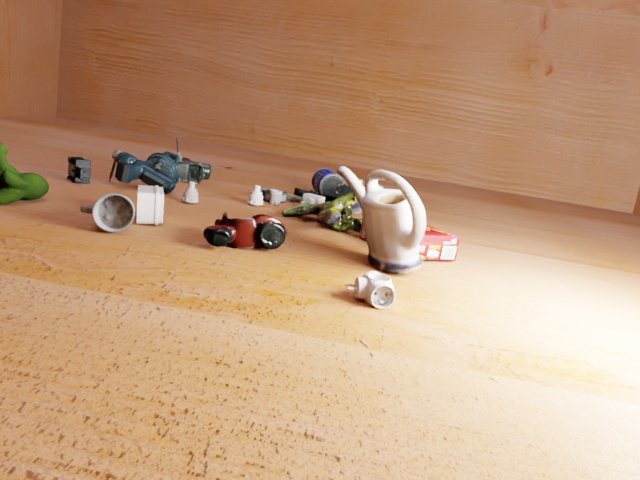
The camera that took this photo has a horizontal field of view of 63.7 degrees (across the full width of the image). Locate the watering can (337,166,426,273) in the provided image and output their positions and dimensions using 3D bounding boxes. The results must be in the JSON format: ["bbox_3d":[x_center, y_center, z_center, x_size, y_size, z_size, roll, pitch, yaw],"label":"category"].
[{"bbox_3d":[0.135,-0.053,1.156,0.104,0.221,0.351,-15,20,-20],"label":"watering can"}]

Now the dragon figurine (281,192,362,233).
[{"bbox_3d":[0.004,-0.074,1.474,0.242,0.122,0.413,-4,5,24],"label":"dragon figurine"}]

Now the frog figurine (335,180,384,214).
[{"bbox_3d":[0.149,-0.143,1.758,0.159,0.125,0.135,14,-39,-45],"label":"frog figurine"}]
